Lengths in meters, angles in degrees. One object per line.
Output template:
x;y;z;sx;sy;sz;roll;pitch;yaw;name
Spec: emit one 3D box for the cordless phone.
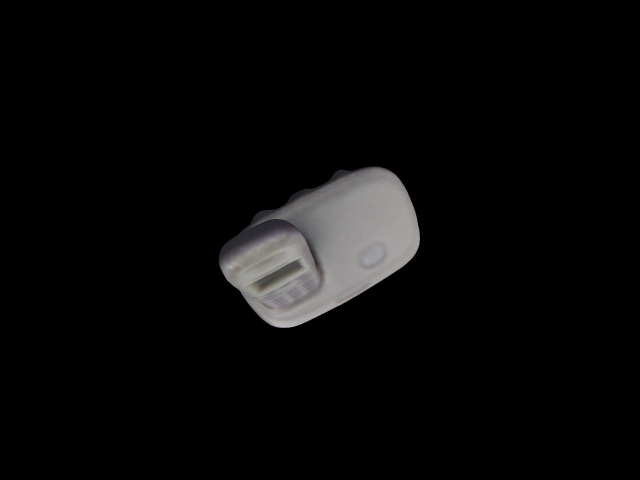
0.004;0.001;0.400;0.147;0.185;0.094;-32;86;-2;cordless phone
